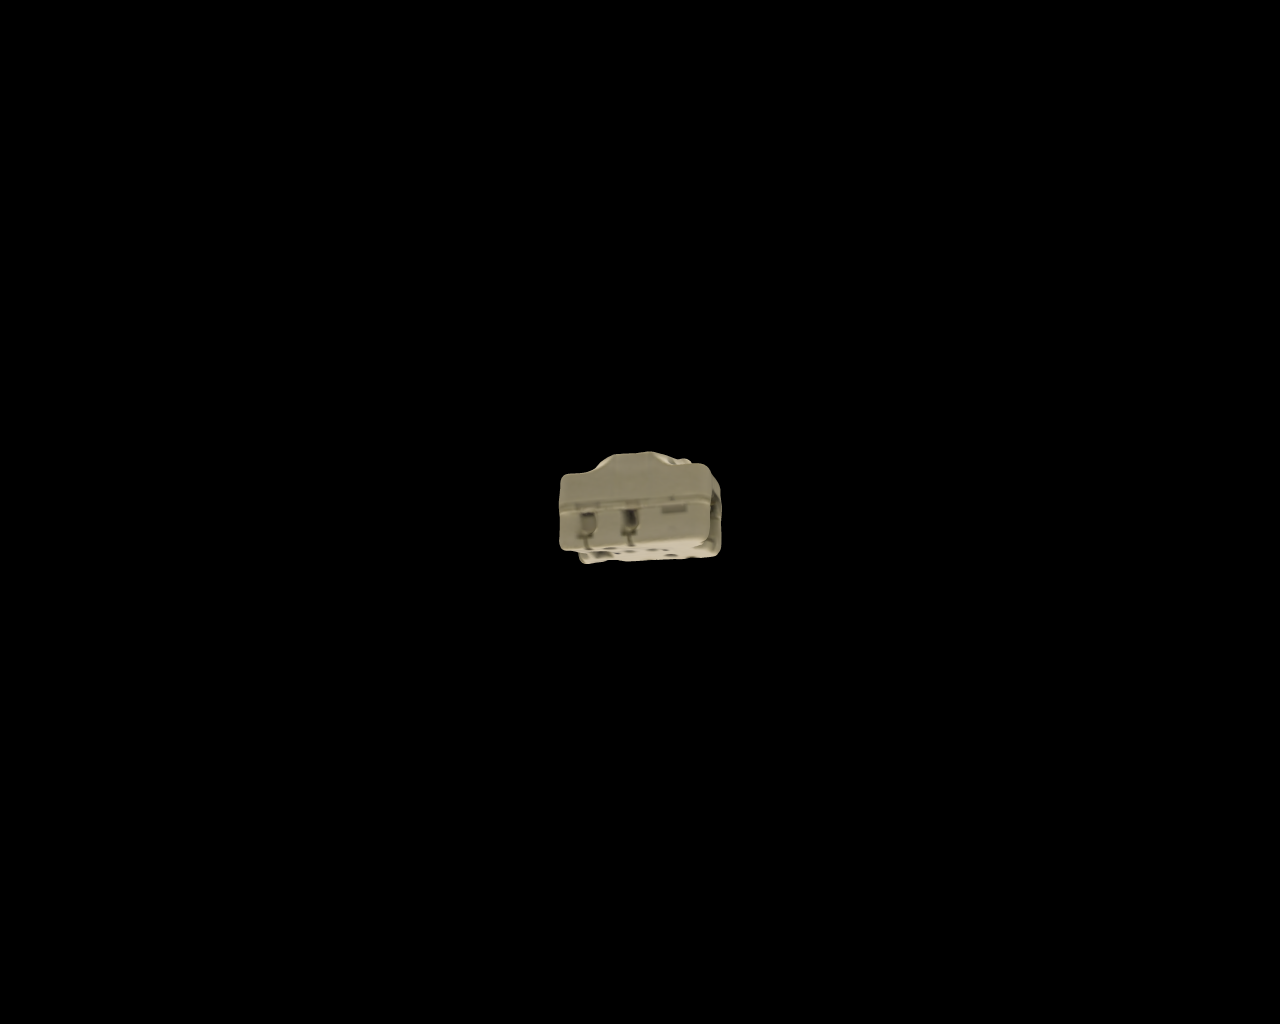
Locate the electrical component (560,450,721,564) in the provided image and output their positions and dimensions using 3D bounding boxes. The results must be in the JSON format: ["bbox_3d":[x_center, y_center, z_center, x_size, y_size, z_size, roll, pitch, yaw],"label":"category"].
[{"bbox_3d":[0.001,-0.003,0.650,0.089,0.056,0.050,-4,-15,14],"label":"electrical component"}]
